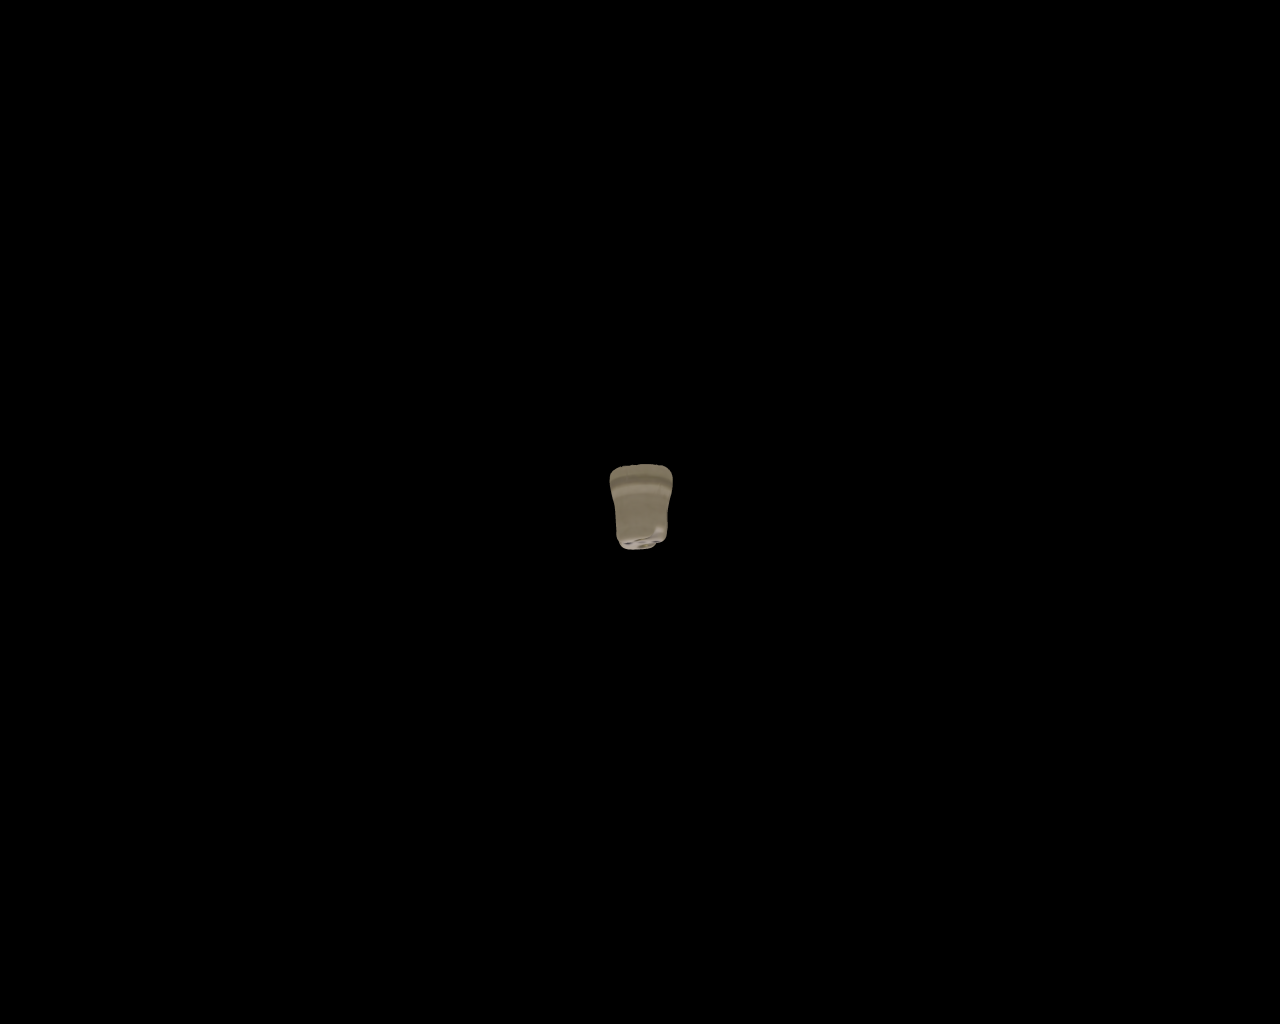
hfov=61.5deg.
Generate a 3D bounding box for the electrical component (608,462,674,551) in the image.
[{"bbox_3d":[0.001,-0.003,0.650,0.040,0.046,0.040,0,-15,0],"label":"electrical component"}]
